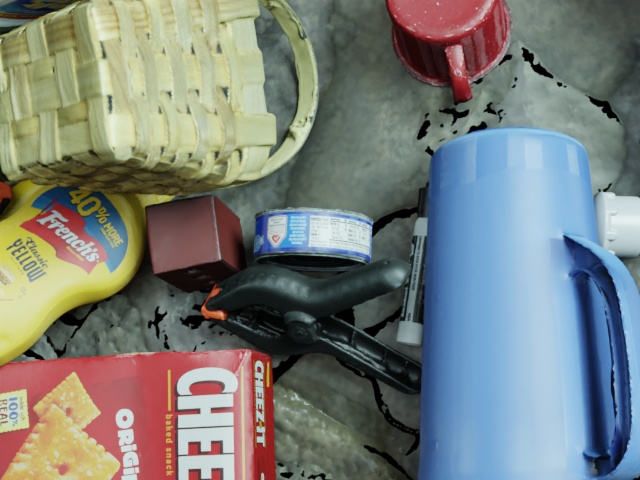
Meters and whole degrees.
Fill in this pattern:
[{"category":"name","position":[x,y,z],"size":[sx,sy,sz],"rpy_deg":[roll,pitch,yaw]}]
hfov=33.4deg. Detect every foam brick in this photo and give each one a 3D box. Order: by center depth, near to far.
[{"category":"foam brick","position":[-0.090,0.004,0.789],"size":[0.053,0.078,0.051],"rpy_deg":[-10,75,10]}]

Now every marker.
[{"category":"marker","position":[0.074,0.016,0.780],"size":[0.020,0.020,0.121],"rpy_deg":[7,80,14]}]

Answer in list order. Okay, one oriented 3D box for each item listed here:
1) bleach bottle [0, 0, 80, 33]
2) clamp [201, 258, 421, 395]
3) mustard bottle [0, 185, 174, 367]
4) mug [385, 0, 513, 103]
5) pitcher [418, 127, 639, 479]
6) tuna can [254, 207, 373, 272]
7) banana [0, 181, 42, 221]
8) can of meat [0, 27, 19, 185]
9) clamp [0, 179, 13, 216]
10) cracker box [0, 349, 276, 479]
[{"category":"bleach bottle","position":[-0.205,-0.206,0.824],"size":[0.251,0.102,0.068],"rpy_deg":[-9,90,43]},{"category":"clamp","position":[0.000,0.062,0.763],"size":[0.172,0.120,0.039],"rpy_deg":[1,34,31]},{"category":"mustard bottle","position":[-0.190,0.006,0.797],"size":[0.191,0.058,0.096],"rpy_deg":[-34,79,-25]},{"category":"mug","position":[0.094,-0.157,0.778],"size":[0.093,0.081,0.117],"rpy_deg":[-8,77,11]},{"category":"pitcher","position":[0.135,0.052,0.699],"size":[0.149,0.145,0.243],"rpy_deg":[-3,75,14]},{"category":"tuna can","position":[-0.005,0.001,0.766],"size":[0.086,0.086,0.034],"rpy_deg":[1,80,13]},{"category":"banana","position":[-0.246,0.014,0.846],"size":[0.069,0.037,0.198],"rpy_deg":[24,87,-9]},{"category":"can of meat","position":[-0.241,-0.109,0.857],"size":[0.102,0.057,0.084],"rpy_deg":[-37,71,3]},{"category":"clamp","position":[-0.333,-0.019,0.848],"size":[0.210,0.036,0.164],"rpy_deg":[-25,73,24]},{"category":"cracker box","position":[-0.143,0.166,0.771],"size":[0.214,0.072,0.164],"rpy_deg":[-4,79,11]}]
